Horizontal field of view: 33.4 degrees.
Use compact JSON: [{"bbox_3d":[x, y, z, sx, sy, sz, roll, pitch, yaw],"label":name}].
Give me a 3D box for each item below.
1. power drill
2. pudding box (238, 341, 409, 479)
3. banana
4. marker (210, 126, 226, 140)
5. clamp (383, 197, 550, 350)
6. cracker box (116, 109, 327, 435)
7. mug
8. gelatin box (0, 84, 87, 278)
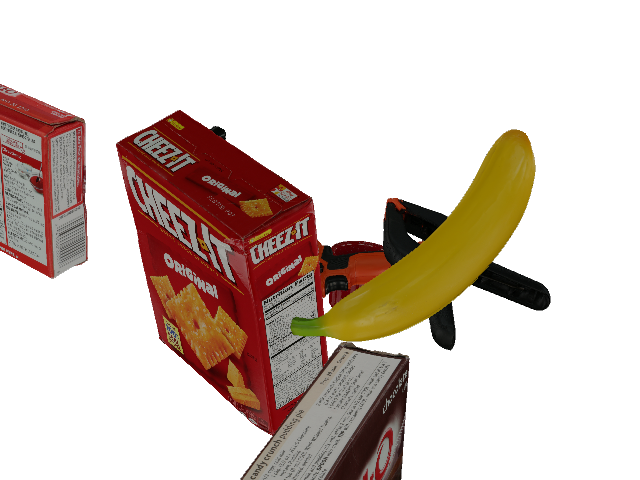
[{"bbox_3d":[0.038,0.048,1.222,0.188,0.057,0.184,0,28,8],"label":"power drill"},{"bbox_3d":[0.003,0.111,0.468,0.039,0.090,0.113,12,31,18],"label":"pudding box"},{"bbox_3d":[0.072,0.000,0.629,0.197,0.037,0.070,-39,48,-18],"label":"banana"},{"bbox_3d":[-0.134,-0.081,1.021,0.020,0.020,0.120,0,26,44],"label":"marker"},{"bbox_3d":[0.119,0.021,0.943,0.120,0.039,0.171,-8,46,-26],"label":"clamp"},{"bbox_3d":[-0.075,0.029,0.837,0.072,0.214,0.164,-32,47,-28],"label":"cracker box"},{"bbox_3d":[0.065,0.058,1.478,0.117,0.081,0.093,18,24,27],"label":"mug"},{"bbox_3d":[-0.160,-0.034,0.574,0.073,0.089,0.030,23,34,28],"label":"gelatin box"}]
